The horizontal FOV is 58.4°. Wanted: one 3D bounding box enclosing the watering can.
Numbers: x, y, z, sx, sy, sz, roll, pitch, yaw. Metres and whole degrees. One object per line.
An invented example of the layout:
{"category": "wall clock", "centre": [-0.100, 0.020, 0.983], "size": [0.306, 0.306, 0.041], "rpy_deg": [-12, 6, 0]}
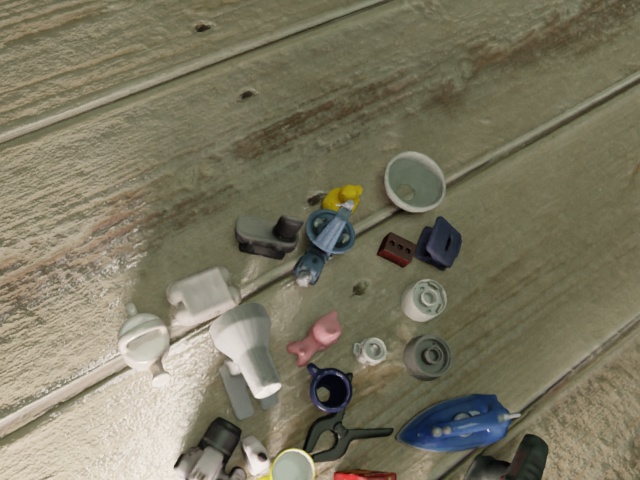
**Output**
{"category": "watering can", "centre": [-0.342, 0.202, 1.131], "size": [0.173, 0.194, 0.101], "rpy_deg": [43, 66, 3]}

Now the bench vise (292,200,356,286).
{"category": "bench vise", "centre": [0.023, 0.008, 1.284], "size": [0.121, 0.219, 0.207], "rpy_deg": [14, 68, -10]}

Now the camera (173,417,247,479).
{"category": "camera", "centre": [-0.199, 0.435, 1.138], "size": [0.143, 0.100, 0.137], "rpy_deg": [32, 66, -2]}

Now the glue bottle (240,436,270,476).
{"category": "glue bottle", "centre": [-0.123, 0.424, 1.123], "size": [0.037, 0.173, 0.078], "rpy_deg": [-23, 78, -21]}

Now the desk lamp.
{"category": "desk lamp", "centre": [-0.141, 0.246, 1.159], "size": [0.118, 0.213, 0.203], "rpy_deg": [-19, 77, -20]}

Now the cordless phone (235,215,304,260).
{"category": "cordless phone", "centre": [-0.112, -0.031, 1.280], "size": [0.148, 0.185, 0.094], "rpy_deg": [8, 69, -12]}

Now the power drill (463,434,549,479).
{"category": "power drill", "centre": [0.387, 0.518, 1.208], "size": [0.075, 0.208, 0.230], "rpy_deg": [39, 66, 1]}

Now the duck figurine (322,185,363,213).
{"category": "duck figurine", "centre": [0.059, -0.104, 1.406], "size": [0.105, 0.086, 0.077], "rpy_deg": [-26, 79, -22]}

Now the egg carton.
{"category": "egg carton", "centre": [-0.253, 0.122, 1.251], "size": [0.150, 0.069, 0.107], "rpy_deg": [-23, 78, -21]}

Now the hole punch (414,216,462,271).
{"category": "hole punch", "centre": [0.305, 0.008, 1.431], "size": [0.101, 0.091, 0.109], "rpy_deg": [26, 66, -5]}

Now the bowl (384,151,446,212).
{"category": "bowl", "centre": [0.234, -0.139, 1.472], "size": [0.168, 0.074, 0.167], "rpy_deg": [5, 70, -13]}

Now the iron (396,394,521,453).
{"category": "iron", "centre": [0.308, 0.410, 1.261], "size": [0.259, 0.141, 0.118], "rpy_deg": [-8, 73, -17]}

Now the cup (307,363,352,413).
{"category": "cup", "centre": [0.005, 0.318, 1.238], "size": [0.092, 0.095, 0.118], "rpy_deg": [-40, 85, -23]}

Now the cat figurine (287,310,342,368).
{"category": "cat figurine", "centre": [-0.003, 0.216, 1.259], "size": [0.128, 0.117, 0.067], "rpy_deg": [-37, 83, -23]}
